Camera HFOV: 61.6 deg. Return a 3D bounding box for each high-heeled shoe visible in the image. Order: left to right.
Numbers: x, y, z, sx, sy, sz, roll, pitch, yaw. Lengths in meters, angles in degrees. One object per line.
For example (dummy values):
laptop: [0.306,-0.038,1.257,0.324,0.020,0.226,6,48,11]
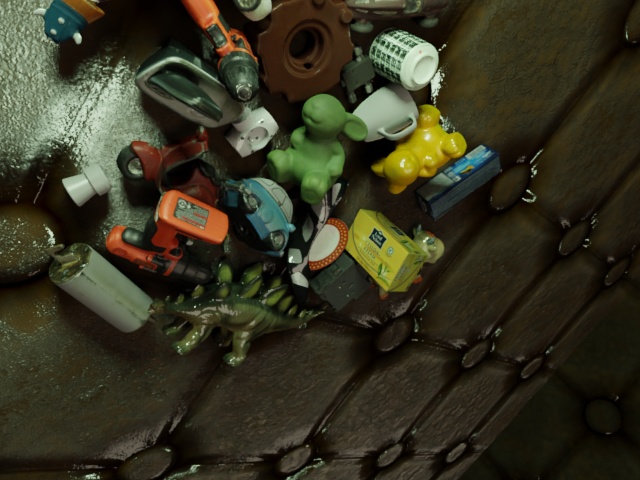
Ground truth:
high-heeled shoe: [-0.002,-0.003,1.029,0.145,0.086,0.248,-11,107,-4]

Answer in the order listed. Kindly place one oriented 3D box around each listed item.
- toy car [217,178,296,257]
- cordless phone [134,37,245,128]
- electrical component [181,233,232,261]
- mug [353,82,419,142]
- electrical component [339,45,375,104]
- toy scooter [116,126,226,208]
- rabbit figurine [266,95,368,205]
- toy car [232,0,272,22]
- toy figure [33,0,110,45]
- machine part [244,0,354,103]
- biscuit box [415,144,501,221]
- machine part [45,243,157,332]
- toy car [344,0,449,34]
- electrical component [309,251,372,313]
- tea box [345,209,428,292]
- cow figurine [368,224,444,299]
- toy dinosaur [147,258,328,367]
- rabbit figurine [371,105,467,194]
toy car: [-0.104,-0.054,0.946,0.103,0.109,0.161,-49,130,-28]
cordless phone: [-0.153,-0.188,0.726,0.146,0.184,0.088,29,100,-46]
electrical component: [-0.206,0.003,0.946,0.102,0.045,0.078,24,106,-45]
mug: [0.117,-0.217,0.966,0.107,0.110,0.080,-31,152,4]
electrical component: [0.061,-0.284,0.924,0.063,0.021,0.093,-33,138,-9]
toy scooter: [-0.206,-0.104,0.831,0.135,0.075,0.183,-34,136,6]
rabbit figurine: [0.009,-0.166,0.895,0.159,0.121,0.170,-33,154,-34]
toy car: [-0.122,-0.373,0.678,0.056,0.074,0.201,-33,137,-4]
toy figure: [-0.274,-0.299,0.639,0.154,0.064,0.058,-47,175,12]
machine part: [-0.029,-0.298,0.823,0.179,0.056,0.179,-20,134,-21]
biscuit box: [0.312,-0.132,1.206,0.203,0.059,0.062,-34,136,-8]
machine part: [-0.353,0.082,0.879,0.079,0.079,0.243,-38,138,-4]
toy car: [0.128,-0.386,0.870,0.202,0.053,0.089,-17,135,-27]
electrical component: [0.053,0.087,1.199,0.134,0.058,0.114,-43,139,1]
tea box: [0.131,0.020,1.116,0.068,0.170,0.098,6,118,-39]
cow figurine: [0.203,0.045,1.258,0.195,0.086,0.127,-23,136,-13]
toy dinosaur: [-0.147,0.146,1.067,0.198,0.105,0.471,-55,147,8]
rabbit figurine: [0.168,-0.158,1.023,0.162,0.122,0.173,-31,-169,45]
